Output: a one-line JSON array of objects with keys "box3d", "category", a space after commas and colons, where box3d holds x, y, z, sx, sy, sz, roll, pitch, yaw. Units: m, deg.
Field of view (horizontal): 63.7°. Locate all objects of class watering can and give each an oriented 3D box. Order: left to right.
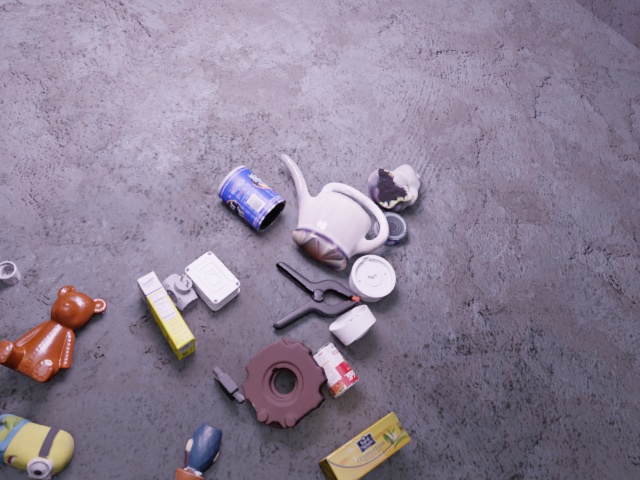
[{"box3d": [0.004, -0.065, 1.292, 0.348, 0.102, 0.229, 31, 60, 5], "category": "watering can"}]

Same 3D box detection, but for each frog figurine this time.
[{"box3d": [0.204, -0.147, 1.403, 0.138, 0.121, 0.161, 26, 23, 11], "category": "frog figurine"}]
